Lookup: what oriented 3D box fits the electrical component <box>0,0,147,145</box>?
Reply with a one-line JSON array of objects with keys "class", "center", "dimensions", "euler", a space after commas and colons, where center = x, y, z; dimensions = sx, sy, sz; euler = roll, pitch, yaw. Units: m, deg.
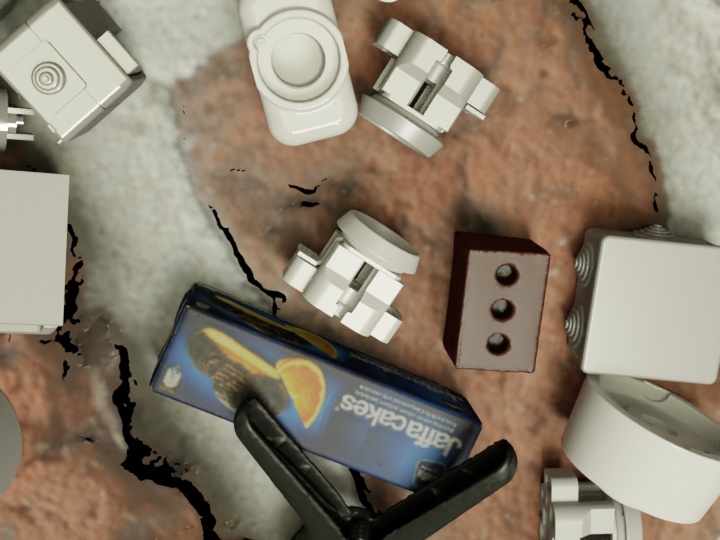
[{"class": "electrical component", "center": [-0.162, -0.116, 0.609], "dimensions": [0.061, 0.096, 0.061], "euler": [-40, 102, 4]}]

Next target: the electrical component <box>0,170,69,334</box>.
[{"class": "electrical component", "center": [-0.249, -0.011, 0.620], "dimensions": [0.150, 0.062, 0.089], "euler": [3, 81, -19]}]

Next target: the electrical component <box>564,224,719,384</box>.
[{"class": "electrical component", "center": [0.184, 0.021, 0.688], "dimensions": [0.100, 0.048, 0.099], "euler": [6, 101, -6]}]

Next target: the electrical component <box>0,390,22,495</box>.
[{"class": "electrical component", "center": [-0.272, 0.117, 0.668], "dimensions": [0.108, 0.060, 0.108], "euler": [-1, 102, -4]}]

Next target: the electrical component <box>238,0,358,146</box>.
[{"class": "electrical component", "center": [-0.037, -0.124, 0.635], "dimensions": [0.054, 0.059, 0.095], "euler": [-14, 103, -1]}]

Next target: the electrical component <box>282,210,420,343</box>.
[{"class": "electrical component", "center": [0.000, 0.000, 0.666], "dimensions": [0.078, 0.058, 0.057], "euler": [32, 101, -10]}]

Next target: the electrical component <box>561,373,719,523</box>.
[{"class": "electrical component", "center": [0.180, 0.116, 0.681], "dimensions": [0.108, 0.108, 0.060], "euler": [22, 106, -8]}]

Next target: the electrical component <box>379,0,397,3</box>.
[{"class": "electrical component", "center": [0.005, -0.219, 0.620], "dimensions": [0.113, 0.057, 0.078], "euler": [43, 96, -11]}]

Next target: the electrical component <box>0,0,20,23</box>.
[{"class": "electrical component", "center": [-0.236, -0.159, 0.613], "dimensions": [0.095, 0.059, 0.053], "euler": [-39, 102, 4]}]

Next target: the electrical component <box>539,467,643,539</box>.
[{"class": "electrical component", "center": [0.152, 0.171, 0.713], "dimensions": [0.057, 0.058, 0.078], "euler": [-1, 102, -1]}]

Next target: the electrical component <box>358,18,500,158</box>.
[{"class": "electrical component", "center": [0.035, -0.105, 0.646], "dimensions": [0.078, 0.058, 0.057], "euler": [32, 95, -10]}]
